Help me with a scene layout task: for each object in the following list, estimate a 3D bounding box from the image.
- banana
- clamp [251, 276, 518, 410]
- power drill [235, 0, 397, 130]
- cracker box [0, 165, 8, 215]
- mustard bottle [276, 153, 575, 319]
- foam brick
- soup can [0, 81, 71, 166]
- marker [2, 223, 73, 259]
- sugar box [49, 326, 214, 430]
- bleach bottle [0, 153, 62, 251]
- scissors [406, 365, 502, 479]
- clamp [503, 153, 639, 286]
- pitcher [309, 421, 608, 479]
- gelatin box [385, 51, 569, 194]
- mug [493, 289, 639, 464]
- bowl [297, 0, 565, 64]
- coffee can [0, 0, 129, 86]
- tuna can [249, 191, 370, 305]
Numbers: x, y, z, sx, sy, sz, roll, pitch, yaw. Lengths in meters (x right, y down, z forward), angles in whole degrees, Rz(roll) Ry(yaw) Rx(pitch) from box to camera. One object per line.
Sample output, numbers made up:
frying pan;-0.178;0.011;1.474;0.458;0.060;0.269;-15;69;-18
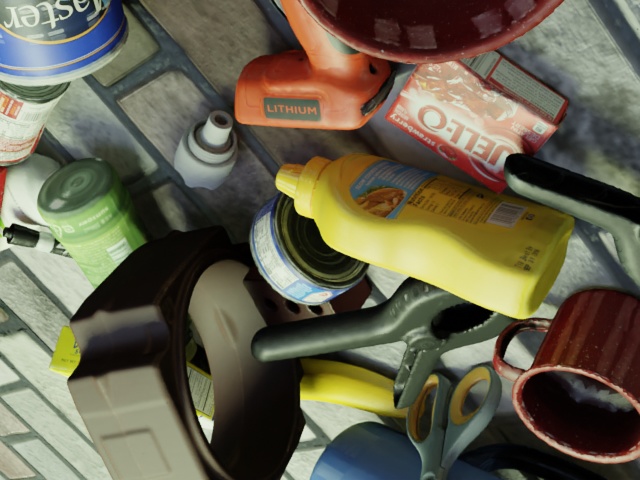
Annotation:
banana;0.000;0.131;0.937;0.198;0.037;0.069;-8;139;43
clamp;0.078;0.065;0.772;0.210;0.036;0.164;-28;141;30
power drill;-0.039;-0.157;0.636;0.185;0.057;0.187;8;135;30
cracker box;-0.375;-0.046;0.914;0.214;0.072;0.164;33;134;11
mustard bottle;0.058;-0.013;0.685;0.192;0.096;0.058;20;124;20
foam brick;-0.010;0.035;0.826;0.078;0.051;0.053;0;131;37
soup can;-0.239;-0.111;0.830;0.068;0.068;0.102;41;142;-7
marker;-0.217;0.007;0.930;0.120;0.020;0.020;17;155;-34
sugar box;-0.148;0.124;0.939;0.093;0.048;0.176;7;164;23
bleach bottle;-0.299;-0.028;0.971;0.251;0.068;0.102;-6;128;38
scissors;0.098;0.168;0.787;0.096;0.201;0.016;-36;119;27
clamp;0.203;-0.020;0.610;0.171;0.039;0.120;35;140;-20
pitcher;0.113;0.229;0.843;0.243;0.148;0.145;22;101;42
gelatin box;0.093;-0.078;0.644;0.089;0.030;0.073;35;143;1
mug;0.174;0.084;0.713;0.117;0.081;0.093;15;138;24
bowl;0.055;-0.169;0.522;0.162;0.055;0.162;-2;129;-3
coffee can;-0.186;-0.185;0.681;0.103;0.102;0.140;17;139;22
tuna can;-0.005;0.001;0.758;0.086;0.086;0.034;43;140;-11
